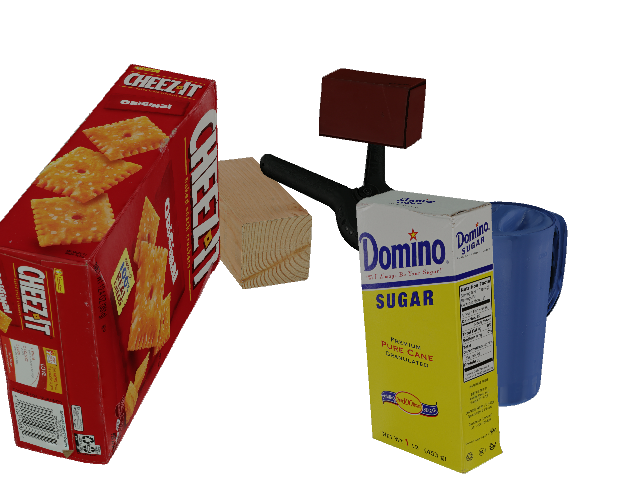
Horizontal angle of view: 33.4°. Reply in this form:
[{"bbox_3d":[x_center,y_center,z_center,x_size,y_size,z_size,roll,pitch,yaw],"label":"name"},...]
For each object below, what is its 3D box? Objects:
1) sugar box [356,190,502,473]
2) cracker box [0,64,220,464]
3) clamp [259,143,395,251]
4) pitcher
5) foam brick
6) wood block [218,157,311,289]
[{"bbox_3d":[0.072,0.059,0.720,0.048,0.176,0.094,-18,18,-37],"label":"sugar box"},{"bbox_3d":[-0.127,0.010,0.687,0.072,0.164,0.213,12,38,10],"label":"cracker box"},{"bbox_3d":[0.037,-0.044,1.186,0.164,0.210,0.036,-13,-36,-22],"label":"clamp"},{"bbox_3d":[0.233,0.077,1.343,0.149,0.243,0.145,1,21,12],"label":"pitcher"},{"bbox_3d":[0.043,-0.111,0.891,0.078,0.051,0.052,11,20,19],"label":"foam brick"},{"bbox_3d":[-0.093,-0.027,1.363,0.090,0.090,0.206,-8,27,-22],"label":"wood block"}]
